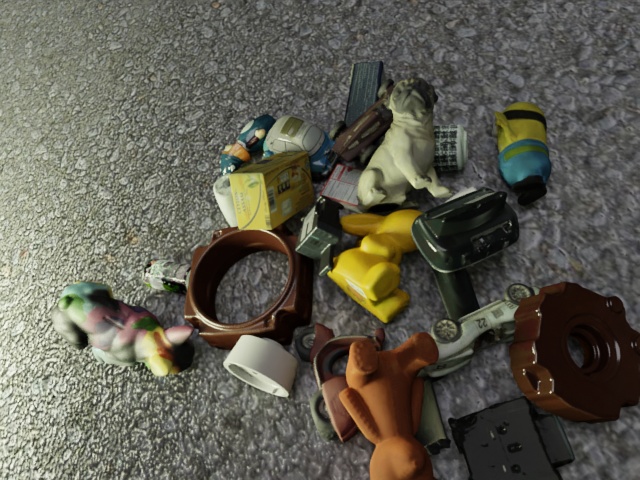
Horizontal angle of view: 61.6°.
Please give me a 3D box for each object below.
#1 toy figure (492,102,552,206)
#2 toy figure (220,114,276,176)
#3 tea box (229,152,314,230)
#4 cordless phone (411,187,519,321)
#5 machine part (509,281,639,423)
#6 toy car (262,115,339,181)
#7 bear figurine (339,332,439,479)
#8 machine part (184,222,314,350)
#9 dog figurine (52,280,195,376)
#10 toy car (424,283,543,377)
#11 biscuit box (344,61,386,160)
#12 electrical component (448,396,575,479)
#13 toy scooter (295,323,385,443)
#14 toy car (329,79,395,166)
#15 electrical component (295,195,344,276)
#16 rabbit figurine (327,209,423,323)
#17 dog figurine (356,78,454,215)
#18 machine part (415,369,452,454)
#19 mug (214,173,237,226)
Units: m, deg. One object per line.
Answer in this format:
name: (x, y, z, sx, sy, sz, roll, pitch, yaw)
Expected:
toy figure: (0.334, -0.145, 0.876, 0.089, 0.082, 0.180, -3, 55, 3)
toy figure: (-0.148, -0.187, 1.077, 0.058, 0.064, 0.154, 40, 74, 15)
tea box: (-0.077, -0.088, 0.917, 0.068, 0.098, 0.169, 1, 18, 24)
cordless phone: (0.227, 0.029, 0.781, 0.147, 0.184, 0.089, -23, 11, -13)
machine part: (0.326, 0.140, 0.678, 0.179, 0.056, 0.179, 6, 69, -15)
toy car: (-0.044, -0.181, 1.012, 0.162, 0.102, 0.109, 21, 70, 30)
bear figurine: (0.094, 0.229, 0.661, 0.120, 0.131, 0.196, -2, 58, -14)
machine part: (-0.116, 0.074, 0.897, 0.202, 0.087, 0.201, -7, 59, 16)
dog figurine: (-0.306, 0.149, 0.869, 0.219, 0.191, 0.108, 4, 55, 38)
toy car: (0.227, 0.123, 0.742, 0.202, 0.073, 0.056, -23, 51, -9)
biscuit box: (0.086, -0.248, 1.032, 0.063, 0.059, 0.202, 1, 61, 18)
electrical component: (0.244, 0.266, 0.680, 0.134, 0.058, 0.115, -20, 59, 7)
toy scooter: (0.044, 0.192, 0.782, 0.135, 0.075, 0.184, -20, 53, 3)
toy car: (0.102, -0.210, 0.942, 0.089, 0.053, 0.202, 43, 67, 12)
electrical component: (-0.002, -0.003, 0.843, 0.048, 0.075, 0.119, 25, 50, -18)
rabbit figurine: (0.102, 0.020, 0.845, 0.173, 0.121, 0.163, -47, 42, -8)
dog figurine: (0.119, -0.149, 0.873, 0.172, 0.121, 0.190, -16, 71, 25)
machine part: (0.141, 0.227, 0.749, 0.084, 0.039, 0.139, -14, 56, 5)
mug: (-0.145, -0.063, 0.974, 0.081, 0.107, 0.110, -29, 54, 2)
